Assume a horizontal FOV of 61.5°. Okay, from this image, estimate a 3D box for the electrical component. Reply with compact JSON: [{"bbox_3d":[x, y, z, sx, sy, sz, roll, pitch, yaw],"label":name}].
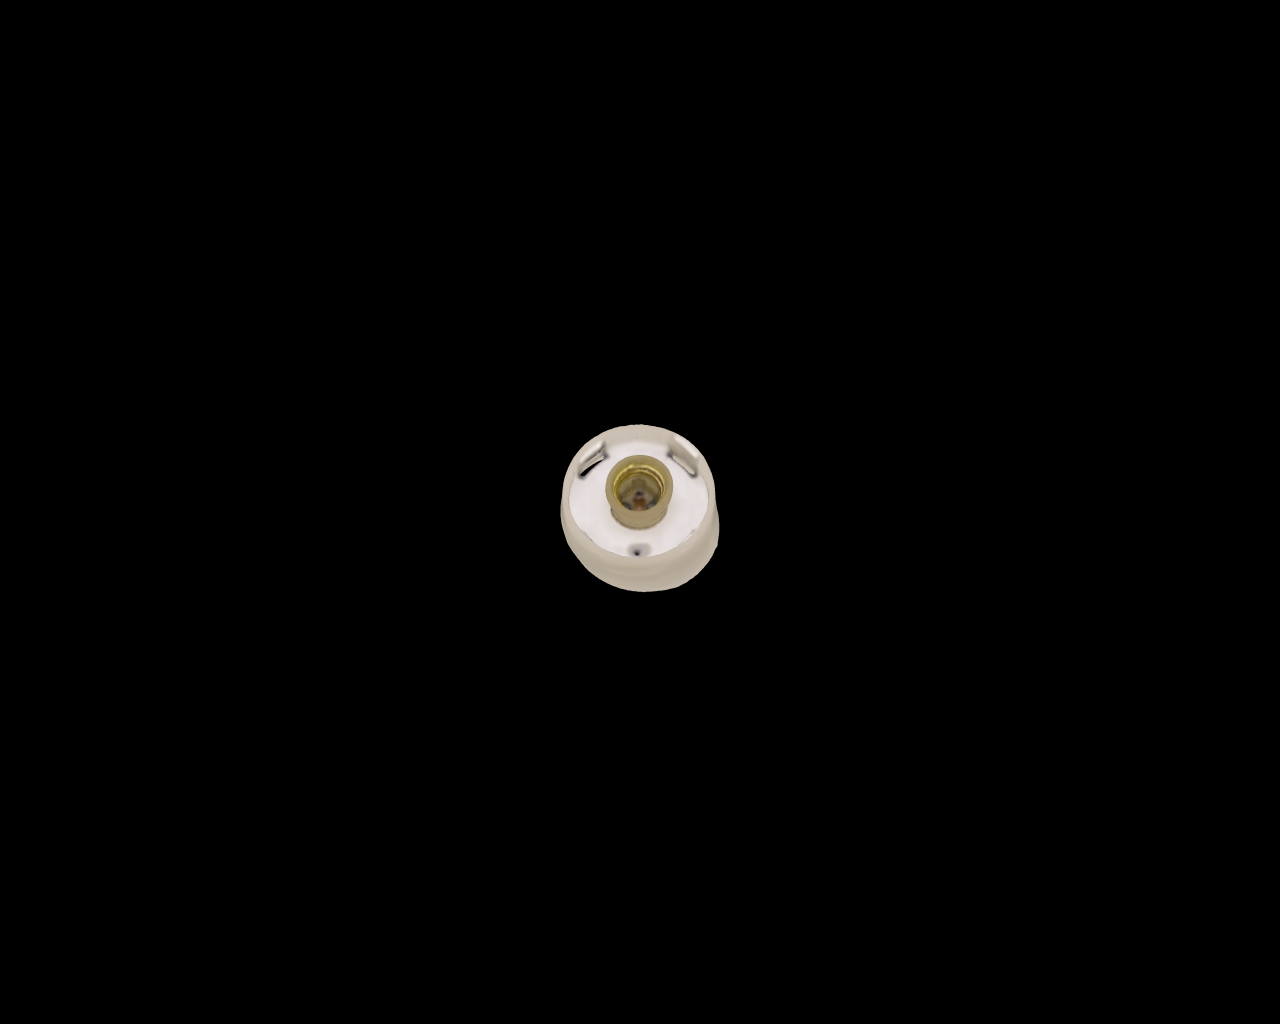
[{"bbox_3d":[0.001,-0.003,0.650,0.099,0.099,0.064,0,-27,0],"label":"electrical component"}]
